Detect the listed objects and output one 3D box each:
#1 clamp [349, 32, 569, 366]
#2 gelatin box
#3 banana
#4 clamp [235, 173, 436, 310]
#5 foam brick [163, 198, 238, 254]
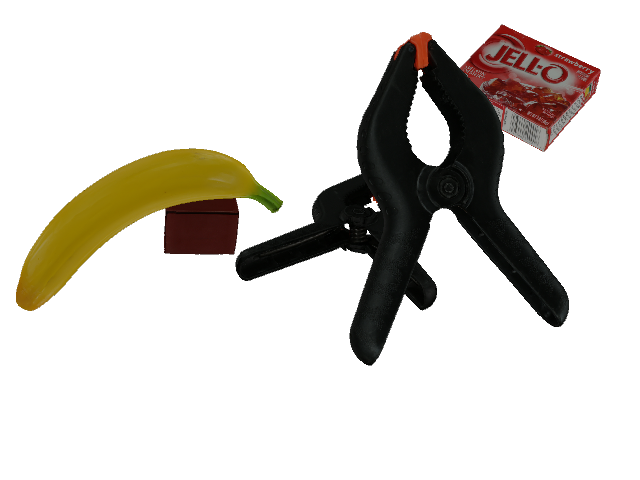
[{"bbox_3d":[0.054,-0.018,0.559,0.120,0.171,0.039,-19,0,-18],"label":"clamp"},{"bbox_3d":[0.152,-0.117,0.802,0.089,0.073,0.030,32,-27,24],"label":"gelatin box"},{"bbox_3d":[-0.129,-0.016,0.732,0.198,0.069,0.037,-22,3,2],"label":"banana"},{"bbox_3d":[0.041,-0.005,0.925,0.165,0.036,0.209,13,30,17],"label":"clamp"},{"bbox_3d":[-0.129,-0.019,1.150,0.078,0.051,0.053,1,27,-8],"label":"foam brick"}]
